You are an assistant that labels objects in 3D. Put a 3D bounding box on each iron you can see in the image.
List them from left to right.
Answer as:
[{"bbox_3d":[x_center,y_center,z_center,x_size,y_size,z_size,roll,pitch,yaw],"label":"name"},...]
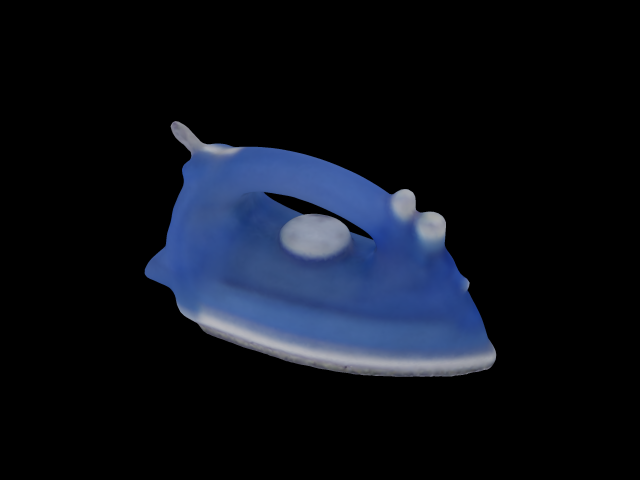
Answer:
[{"bbox_3d":[0.004,0.001,0.400,0.257,0.141,0.119,14,40,18],"label":"iron"}]
